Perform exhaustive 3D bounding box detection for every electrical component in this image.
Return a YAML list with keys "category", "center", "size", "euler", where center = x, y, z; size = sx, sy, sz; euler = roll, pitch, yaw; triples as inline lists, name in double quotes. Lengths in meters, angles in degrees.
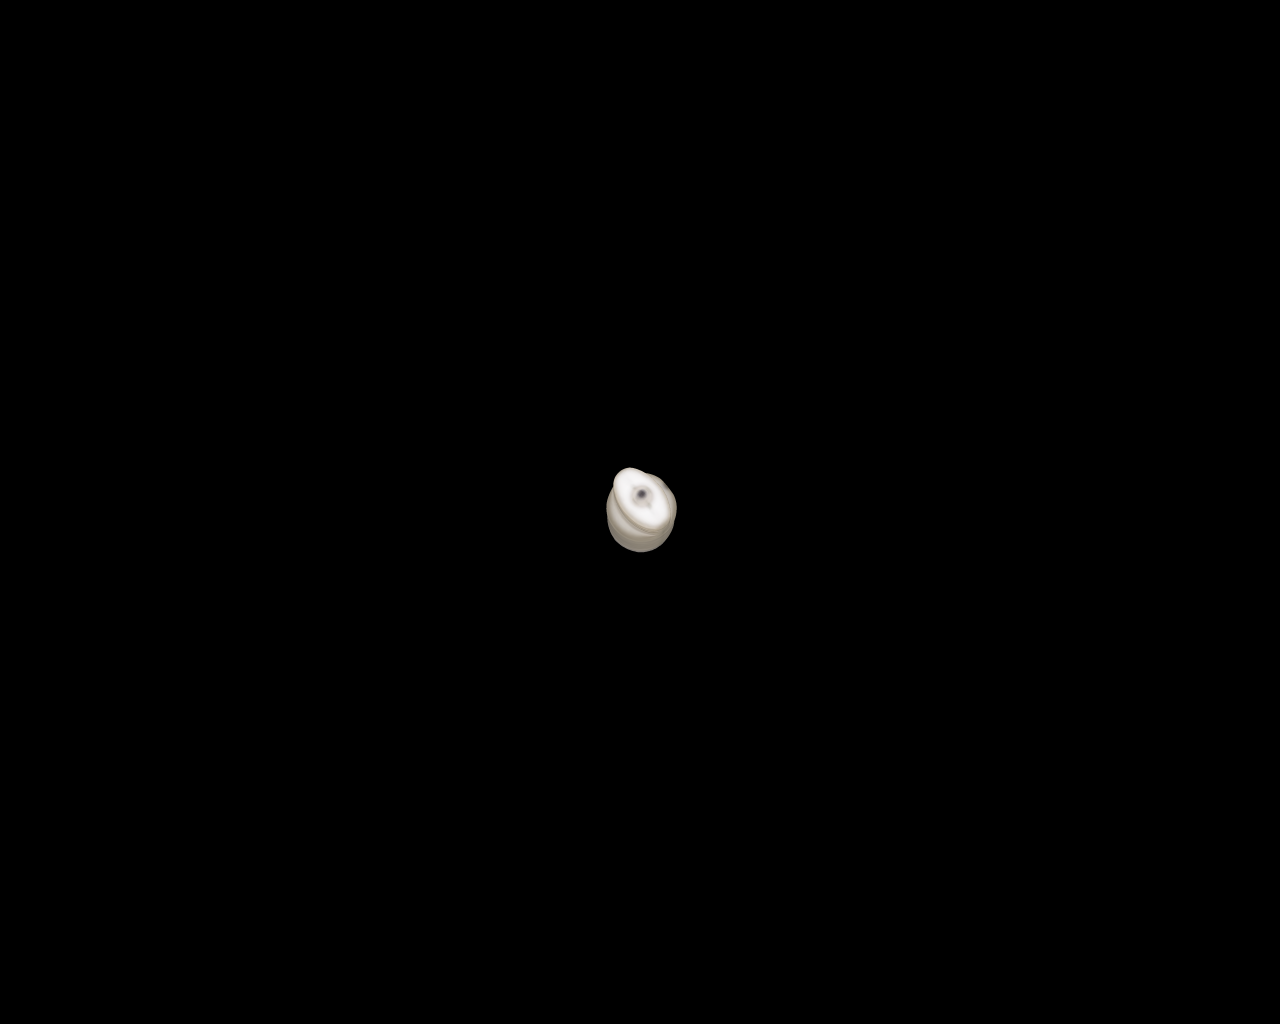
- category: "electrical component"
  center: [0.001, -0.003, 0.650]
  size: [0.043, 0.043, 0.081]
  euler: [0, -12, 0]
